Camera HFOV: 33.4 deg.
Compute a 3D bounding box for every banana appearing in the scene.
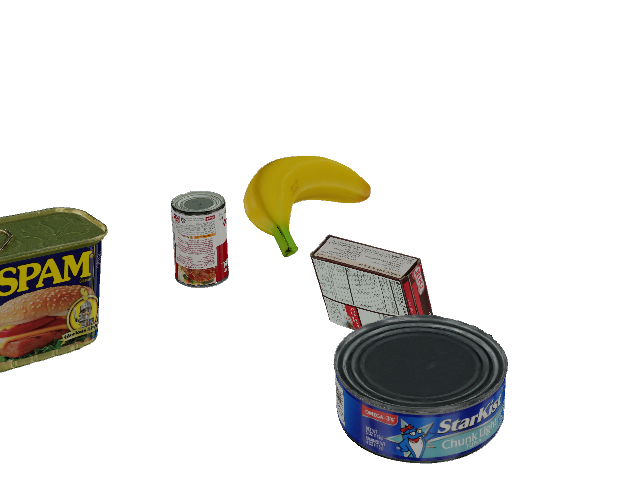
[{"bbox_3d":[-0.015,-0.037,0.857,0.037,0.069,0.197,-34,2,27],"label":"banana"}]

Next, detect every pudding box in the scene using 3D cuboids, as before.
[{"bbox_3d":[0.051,0.049,1.029,0.114,0.090,0.039,14,43,36],"label":"pudding box"}]

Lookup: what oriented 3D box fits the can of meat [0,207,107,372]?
[{"bbox_3d":[-0.193,0.032,0.700,0.101,0.084,0.058,-14,30,-41],"label":"can of meat"}]

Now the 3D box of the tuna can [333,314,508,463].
[{"bbox_3d":[0.050,0.073,0.534,0.086,0.034,0.086,-2,27,1],"label":"tuna can"}]

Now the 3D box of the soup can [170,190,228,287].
[{"bbox_3d":[-0.149,-0.002,1.313,0.068,0.102,0.068,0,26,0],"label":"soup can"}]
